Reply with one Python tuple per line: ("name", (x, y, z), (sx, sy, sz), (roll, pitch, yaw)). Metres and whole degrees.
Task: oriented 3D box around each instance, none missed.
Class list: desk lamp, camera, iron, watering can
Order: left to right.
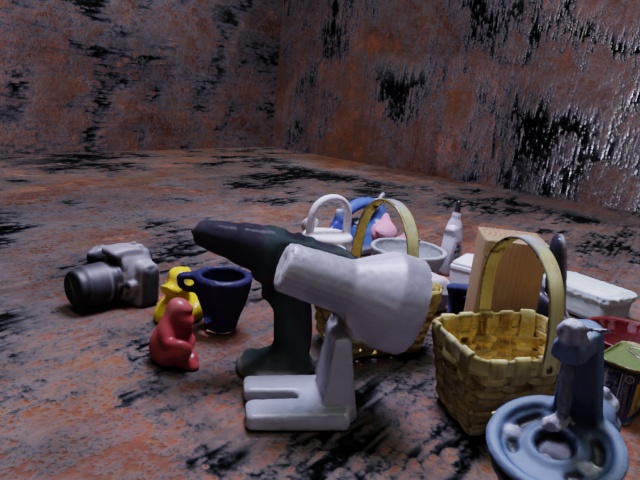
("camera", (-0.361, 0.055, 0.966), (0.142, 0.101, 0.137), (17, 18, 36))
("watering can", (0.008, 0.004, 1.124), (0.172, 0.194, 0.101), (19, 19, 40))
("desk lamp", (0.018, 0.111, 0.681), (0.203, 0.213, 0.117), (3, 15, -12))
("iron", (0.089, -0.042, 1.438), (0.118, 0.141, 0.259), (17, 18, 36))

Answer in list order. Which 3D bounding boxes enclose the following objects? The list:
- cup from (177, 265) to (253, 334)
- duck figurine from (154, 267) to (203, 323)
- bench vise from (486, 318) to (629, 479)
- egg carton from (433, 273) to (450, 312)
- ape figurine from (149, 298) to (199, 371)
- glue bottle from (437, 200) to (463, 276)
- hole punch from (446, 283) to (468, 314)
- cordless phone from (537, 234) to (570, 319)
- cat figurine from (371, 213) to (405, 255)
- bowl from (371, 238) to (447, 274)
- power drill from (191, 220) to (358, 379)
("cup", (-0.168, 0.096, 0.901), (0.118, 0.095, 0.091), (5, 15, -3))
("duck figurine", (-0.226, 0.085, 0.937), (0.077, 0.086, 0.105), (12, 16, 21))
("bench vise", (0.234, 0.163, 0.553), (0.121, 0.220, 0.208), (13, 16, 25))
("egg carton", (0.172, 0.096, 1.085), (0.151, 0.069, 0.107), (-4, 17, -33))
("ape figurine", (-0.194, 0.124, 0.785), (0.076, 0.092, 0.078), (9, 15, 10))
("glue bottle", (0.308, -0.007, 1.328), (0.037, 0.173, 0.078), (14, 17, 28))
("hole punch", (0.276, 0.114, 1.016), (0.108, 0.091, 0.101), (12, 16, 24))
("cordless phone", (0.427, 0.073, 1.045), (0.094, 0.185, 0.148), (9, 15, 12))
("cat figurine", (0.169, -0.005, 1.376), (0.128, 0.118, 0.067), (-3, 17, -31))
("bowl", (0.191, 0.050, 1.258), (0.167, 0.075, 0.167), (6, 15, -1))
("power drill", (-0.061, 0.080, 0.776), (0.230, 0.208, 0.075), (3, 15, -12))
